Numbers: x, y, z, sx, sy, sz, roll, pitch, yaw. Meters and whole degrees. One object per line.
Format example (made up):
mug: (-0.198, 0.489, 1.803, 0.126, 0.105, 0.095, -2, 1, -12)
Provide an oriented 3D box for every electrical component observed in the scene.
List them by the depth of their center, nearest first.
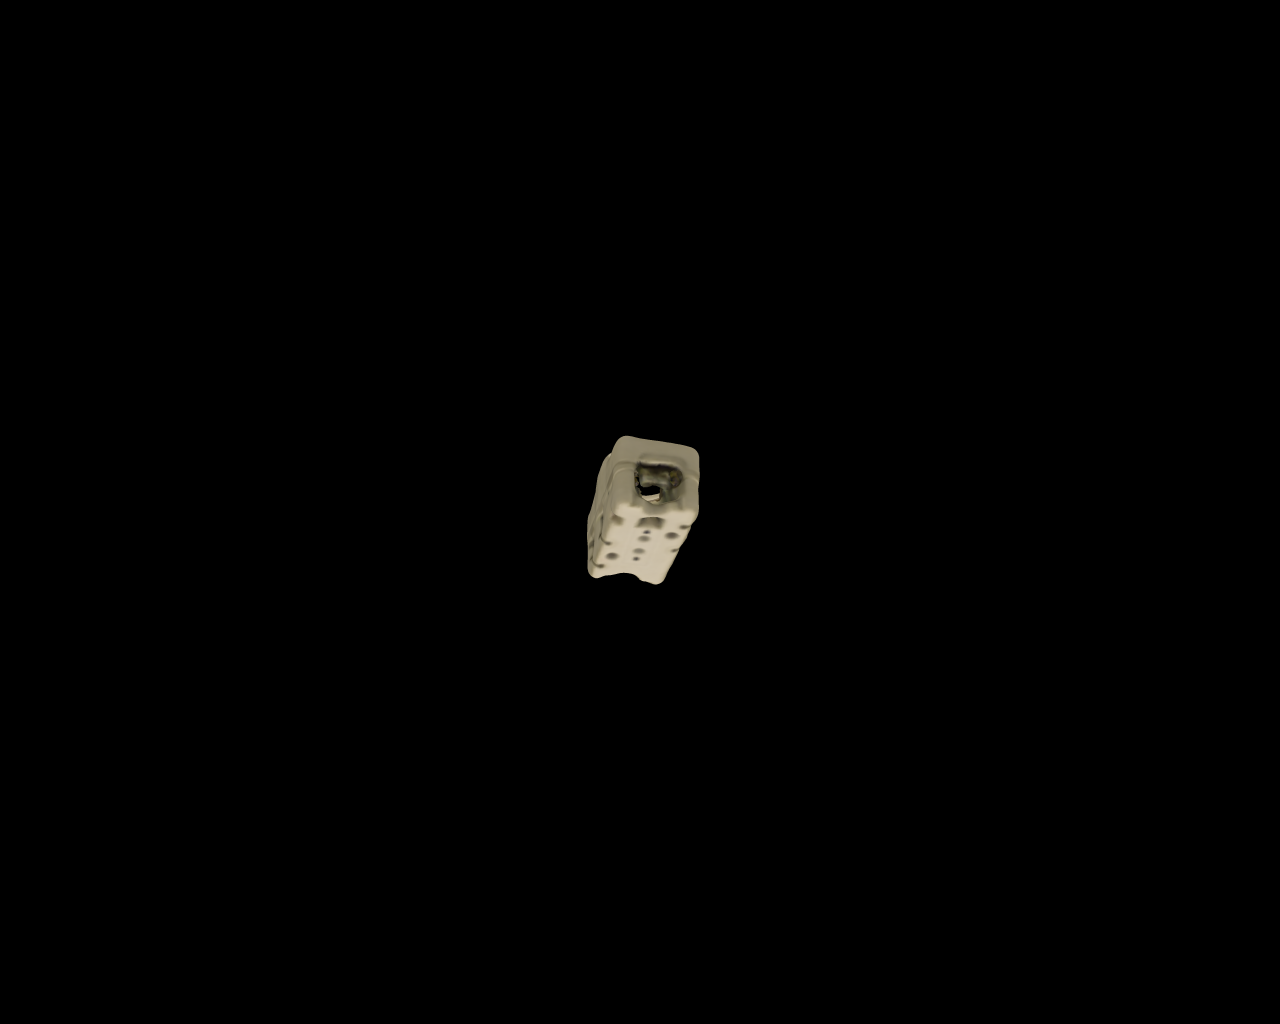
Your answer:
electrical component: (0.001, -0.003, 0.650, 0.050, 0.056, 0.089, 8, -35, -11)
